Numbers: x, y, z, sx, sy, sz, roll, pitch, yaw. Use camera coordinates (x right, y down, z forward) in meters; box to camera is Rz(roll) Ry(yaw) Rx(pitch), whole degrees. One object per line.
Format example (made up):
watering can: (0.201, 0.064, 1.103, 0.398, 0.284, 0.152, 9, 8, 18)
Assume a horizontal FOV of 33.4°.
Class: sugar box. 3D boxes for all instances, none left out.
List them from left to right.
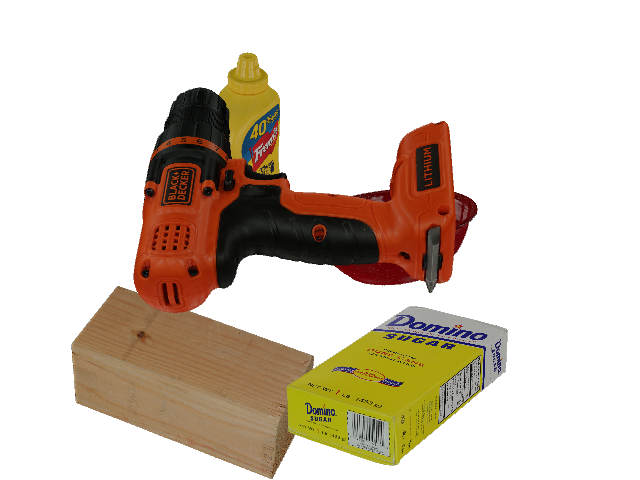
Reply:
sugar box: (0.063, 0.103, 0.809, 0.093, 0.048, 0.175, 12, 26, 32)

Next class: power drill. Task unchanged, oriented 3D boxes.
power drill: (-0.014, -0.033, 0.651, 0.187, 0.184, 0.057, -2, -45, 4)

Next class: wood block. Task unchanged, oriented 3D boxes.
wood block: (-0.120, 0.132, 1.008, 0.206, 0.090, 0.090, 19, 44, 12)

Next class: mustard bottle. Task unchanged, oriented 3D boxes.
mustard bottle: (-0.077, -0.107, 1.123, 0.058, 0.192, 0.096, 20, 39, 22)

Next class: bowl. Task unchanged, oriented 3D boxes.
bowl: (0.068, 0.000, 0.996, 0.162, 0.055, 0.162, -7, 18, 2)
